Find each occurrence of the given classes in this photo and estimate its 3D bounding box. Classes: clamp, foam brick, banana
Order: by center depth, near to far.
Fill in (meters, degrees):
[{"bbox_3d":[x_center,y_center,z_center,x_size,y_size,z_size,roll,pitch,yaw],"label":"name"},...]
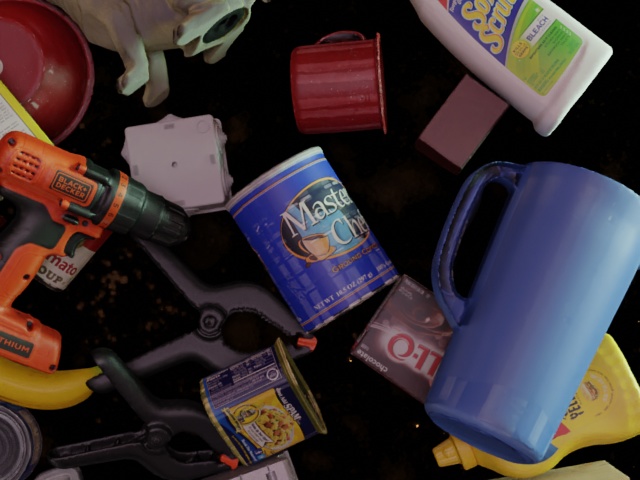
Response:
[{"bbox_3d":[-0.152,0.165,0.969,0.171,0.039,0.120,12,110,-18],"label":"clamp"},{"bbox_3d":[0.131,-0.106,0.993,0.051,0.053,0.078,37,89,3],"label":"foam brick"},{"bbox_3d":[-0.106,0.068,0.999,0.210,0.036,0.164,5,81,-2],"label":"clamp"},{"bbox_3d":[-0.294,0.117,1.006,0.198,0.037,0.069,18,58,0],"label":"banana"}]

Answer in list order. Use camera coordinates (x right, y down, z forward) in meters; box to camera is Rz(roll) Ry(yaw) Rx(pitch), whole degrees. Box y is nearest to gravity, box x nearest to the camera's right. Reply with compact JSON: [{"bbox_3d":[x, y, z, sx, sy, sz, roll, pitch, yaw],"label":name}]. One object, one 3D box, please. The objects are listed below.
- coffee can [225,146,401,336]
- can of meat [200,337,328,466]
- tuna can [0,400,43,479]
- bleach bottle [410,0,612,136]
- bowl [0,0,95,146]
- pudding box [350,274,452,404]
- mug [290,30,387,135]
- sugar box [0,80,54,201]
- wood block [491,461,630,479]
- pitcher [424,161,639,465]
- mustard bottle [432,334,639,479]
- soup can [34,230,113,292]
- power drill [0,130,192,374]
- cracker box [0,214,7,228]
[{"bbox_3d":[-0.006,0.001,0.967,0.103,0.103,0.140,-32,87,0],"label":"coffee can"},{"bbox_3d":[-0.052,0.150,0.965,0.084,0.057,0.102,-26,129,1],"label":"can of meat"},{"bbox_3d":[-0.307,0.193,1.001,0.086,0.034,0.086,0,87,2],"label":"tuna can"},{"bbox_3d":[0.142,-0.210,0.994,0.251,0.068,0.102,37,88,6],"label":"bleach bottle"},{"bbox_3d":[-0.298,-0.159,1.009,0.162,0.055,0.162,0,88,2],"label":"bowl"},{"bbox_3d":[0.098,0.099,0.990,0.113,0.039,0.090,34,88,3],"label":"pudding box"},{"bbox_3d":[0.018,-0.150,0.988,0.081,0.093,0.117,-4,56,6],"label":"mug"},{"bbox_3d":[-0.325,-0.119,0.953,0.093,0.048,0.176,-39,84,-10],"label":"sugar box"},{"bbox_3d":[0.171,0.265,0.954,0.206,0.091,0.090,-10,87,1],"label":"wood block"},{"bbox_3d":[0.176,0.058,0.919,0.149,0.145,0.242,16,72,37],"label":"pitcher"},{"bbox_3d":[0.194,0.163,0.973,0.191,0.058,0.096,-23,71,2],"label":"mustard bottle"},{"bbox_3d":[-0.233,-0.011,0.992,0.068,0.068,0.102,40,89,3],"label":"soup can"},{"bbox_3d":[-0.226,0.018,0.935,0.184,0.057,0.188,25,94,-23],"label":"power drill"},{"bbox_3d":[-0.428,-0.043,0.999,0.164,0.072,0.214,-42,87,0],"label":"cracker box"}]
